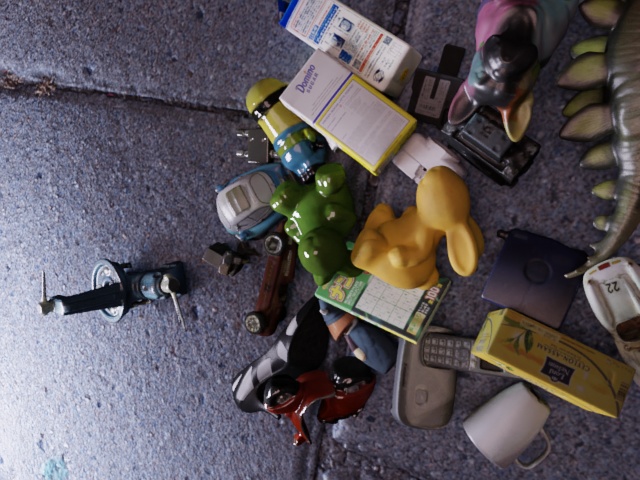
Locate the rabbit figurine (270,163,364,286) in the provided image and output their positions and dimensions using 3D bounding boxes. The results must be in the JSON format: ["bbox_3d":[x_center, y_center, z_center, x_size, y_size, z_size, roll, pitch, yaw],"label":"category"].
[{"bbox_3d":[-0.002,-0.002,0.782,0.121,0.170,0.158,-14,125,11],"label":"rabbit figurine"}]

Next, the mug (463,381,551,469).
[{"bbox_3d":[0.276,0.260,0.751,0.110,0.081,0.107,43,104,14],"label":"mug"}]

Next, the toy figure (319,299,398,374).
[{"bbox_3d":[0.056,0.145,0.848,0.155,0.064,0.057,39,108,18],"label":"toy figure"}]

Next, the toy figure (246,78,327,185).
[{"bbox_3d":[-0.047,-0.174,0.845,0.082,0.089,0.180,-31,81,20],"label":"toy figure"}]

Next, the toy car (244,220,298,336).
[{"bbox_3d":[-0.069,0.065,0.885,0.053,0.089,0.202,22,103,22],"label":"toy car"}]

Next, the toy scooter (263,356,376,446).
[{"bbox_3d":[0.002,0.263,0.856,0.184,0.075,0.135,-9,114,-15],"label":"toy scooter"}]

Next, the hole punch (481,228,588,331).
[{"bbox_3d":[0.286,0.052,0.718,0.142,0.092,0.115,24,102,24],"label":"hole punch"}]

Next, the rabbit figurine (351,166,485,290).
[{"bbox_3d":[0.144,-0.013,0.722,0.162,0.122,0.173,36,120,11],"label":"rabbit figurine"}]

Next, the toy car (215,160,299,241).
[{"bbox_3d":[-0.112,-0.061,0.883,0.162,0.103,0.109,-28,85,27],"label":"toy car"}]

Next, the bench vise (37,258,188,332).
[{"bbox_3d":[-0.367,0.096,0.957,0.224,0.240,0.128,11,105,40],"label":"bench vise"}]

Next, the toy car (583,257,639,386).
[{"bbox_3d":[0.396,0.108,0.664,0.073,0.056,0.201,-29,105,25],"label":"toy car"}]

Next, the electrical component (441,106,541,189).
[{"bbox_3d":[0.220,-0.124,0.698,0.115,0.134,0.058,38,98,17],"label":"electrical component"}]

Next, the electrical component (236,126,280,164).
[{"bbox_3d":[-0.100,-0.161,0.909,0.094,0.021,0.063,7,98,25],"label":"electrical component"}]

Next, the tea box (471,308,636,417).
[{"bbox_3d":[0.294,0.156,0.694,0.170,0.098,0.068,25,81,10],"label":"tea box"}]

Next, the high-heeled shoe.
[{"bbox_3d":[-0.073,0.190,0.927,0.145,0.086,0.248,23,89,50],"label":"high-heeled shoe"}]

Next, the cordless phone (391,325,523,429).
[{"bbox_3d":[0.201,0.202,0.771,0.184,0.088,0.146,5,79,16],"label":"cordless phone"}]

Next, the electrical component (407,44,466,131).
[{"bbox_3d":[0.172,-0.217,0.761,0.075,0.048,0.119,25,108,20],"label":"electrical component"}]

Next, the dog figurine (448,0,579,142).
[{"bbox_3d":[0.224,-0.218,0.635,0.109,0.191,0.219,20,86,11],"label":"dog figurine"}]

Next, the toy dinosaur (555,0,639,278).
[{"bbox_3d":[0.391,-0.179,0.635,0.199,0.105,0.471,7,90,32],"label":"toy dinosaur"}]

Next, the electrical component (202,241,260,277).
[{"bbox_3d":[-0.152,0.027,0.917,0.078,0.102,0.045,33,105,8],"label":"electrical component"}]
